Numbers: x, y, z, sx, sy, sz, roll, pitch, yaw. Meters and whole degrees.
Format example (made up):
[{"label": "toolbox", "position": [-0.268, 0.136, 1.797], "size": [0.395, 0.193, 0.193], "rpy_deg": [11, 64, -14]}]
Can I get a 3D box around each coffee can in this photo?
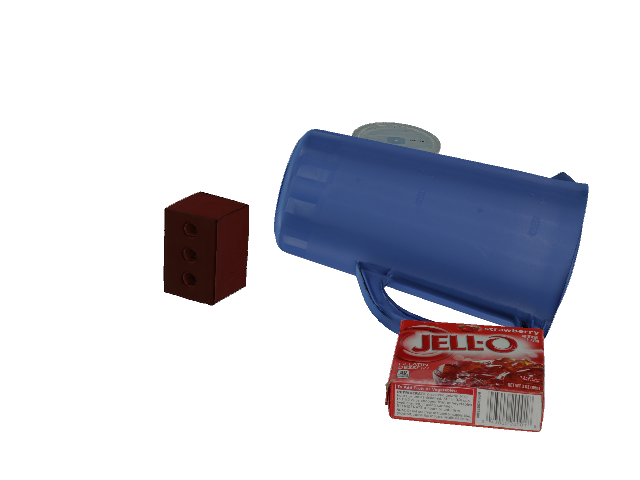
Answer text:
[{"label": "coffee can", "position": [0.081, -0.055, 1.256], "size": [0.103, 0.140, 0.103], "rpy_deg": [4, 28, -2]}]

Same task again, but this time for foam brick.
[{"label": "foam brick", "position": [-0.096, 0.006, 0.898], "size": [0.053, 0.078, 0.051], "rpy_deg": [14, 22, 27]}]

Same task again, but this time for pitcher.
[{"label": "pitcher", "position": [0.087, -0.003, 0.877], "size": [0.243, 0.145, 0.149], "rpy_deg": [15, 17, 8]}]

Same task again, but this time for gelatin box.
[{"label": "gelatin box", "position": [0.087, 0.077, 0.631], "size": [0.089, 0.030, 0.073], "rpy_deg": [4, 25, 10]}]
